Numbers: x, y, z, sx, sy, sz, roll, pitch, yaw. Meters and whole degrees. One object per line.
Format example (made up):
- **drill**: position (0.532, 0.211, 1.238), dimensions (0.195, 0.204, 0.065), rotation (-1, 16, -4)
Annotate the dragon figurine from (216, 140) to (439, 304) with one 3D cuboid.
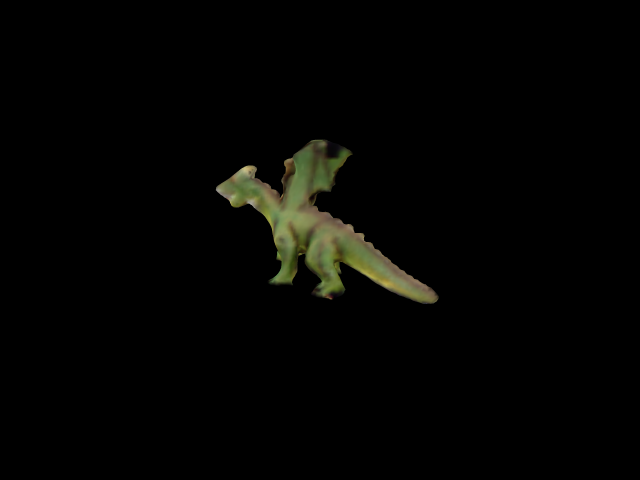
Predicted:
- **dragon figurine**: position (0.003, -0.043, 0.850), dimensions (0.411, 0.240, 0.123), rotation (8, 17, 26)
